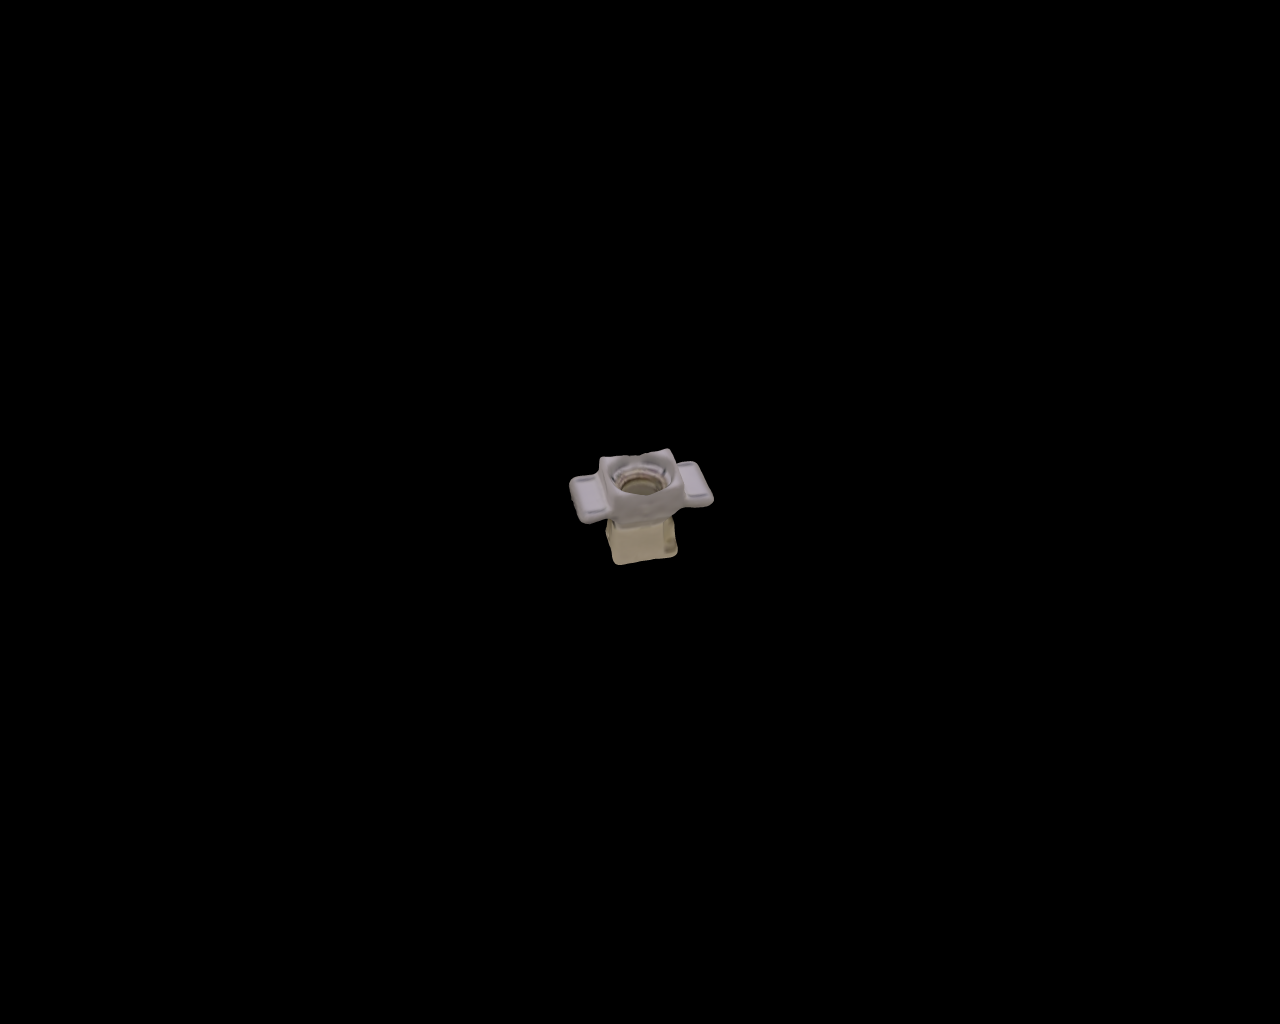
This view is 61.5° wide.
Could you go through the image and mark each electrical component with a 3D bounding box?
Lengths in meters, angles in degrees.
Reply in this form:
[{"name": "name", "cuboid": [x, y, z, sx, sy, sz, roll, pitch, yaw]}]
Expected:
[{"name": "electrical component", "cuboid": [0.001, -0.003, 0.650, 0.081, 0.063, 0.042, -7, 39, -9]}]
